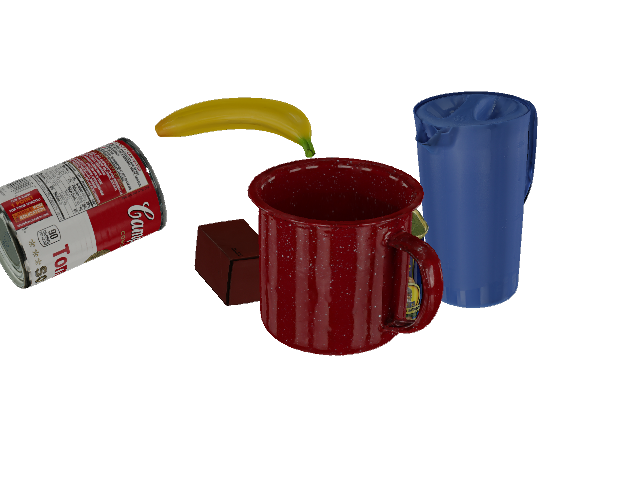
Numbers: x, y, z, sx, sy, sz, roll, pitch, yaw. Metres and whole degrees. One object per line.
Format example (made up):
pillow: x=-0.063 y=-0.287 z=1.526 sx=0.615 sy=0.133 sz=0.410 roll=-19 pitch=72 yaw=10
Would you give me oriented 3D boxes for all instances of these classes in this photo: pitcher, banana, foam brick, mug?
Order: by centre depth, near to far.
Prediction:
mug: x=0.017 y=0.012 z=0.573 sx=0.117 sy=0.081 sz=0.093 roll=20 pitch=31 yaw=36
foam brick: x=-0.084 y=0.020 z=1.045 sx=0.052 sy=0.051 sz=0.078 roll=-8 pitch=31 yaw=-28
banana: x=-0.092 y=-0.138 z=1.230 sx=0.198 sy=0.037 sz=0.069 roll=8 pitch=42 yaw=18
pitcher: x=0.188 y=-0.051 z=1.268 sx=0.149 sy=0.243 sz=0.145 roll=-2 pitch=24 yaw=5

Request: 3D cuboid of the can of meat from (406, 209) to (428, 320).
can of meat: x=0.033 y=0.025 z=0.854 sx=0.102 sy=0.084 sz=0.057 roll=-7 pitch=30 yaw=-10

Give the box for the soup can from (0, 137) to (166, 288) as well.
soup can: x=-0.162 y=-0.019 z=0.698 sx=0.102 sy=0.068 sz=0.069 roll=-26 pitch=12 yaw=-27
